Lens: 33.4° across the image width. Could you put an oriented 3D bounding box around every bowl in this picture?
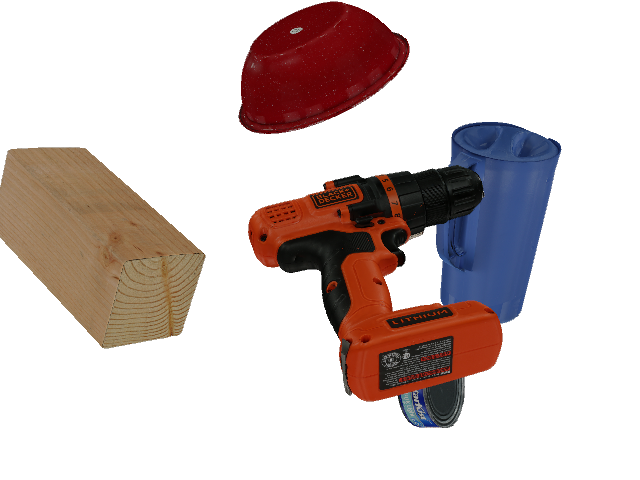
[{"bbox_3d":[-0.008,-0.158,0.916,0.162,0.055,0.162,-21,29,12],"label":"bowl"}]

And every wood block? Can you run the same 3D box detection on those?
[{"bbox_3d":[-0.210,0.000,0.988,0.090,0.091,0.206,-6,34,-45],"label":"wood block"}]

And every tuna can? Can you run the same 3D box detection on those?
[{"bbox_3d":[0.110,0.144,1.068,0.034,0.086,0.086,-6,-3,33],"label":"tuna can"}]

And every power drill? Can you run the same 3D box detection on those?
[{"bbox_3d":[0.056,0.020,0.754,0.184,0.057,0.188,-15,39,-10],"label":"power drill"}]

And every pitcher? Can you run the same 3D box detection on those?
[{"bbox_3d":[0.211,-0.017,1.346,0.149,0.243,0.145,4,26,-1],"label":"pitcher"}]

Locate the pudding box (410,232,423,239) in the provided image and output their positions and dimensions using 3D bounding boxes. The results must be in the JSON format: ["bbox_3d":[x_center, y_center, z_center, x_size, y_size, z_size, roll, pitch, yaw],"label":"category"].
[{"bbox_3d":[0.079,-0.025,1.525,0.113,0.039,0.090,-22,36,-32],"label":"pudding box"}]
